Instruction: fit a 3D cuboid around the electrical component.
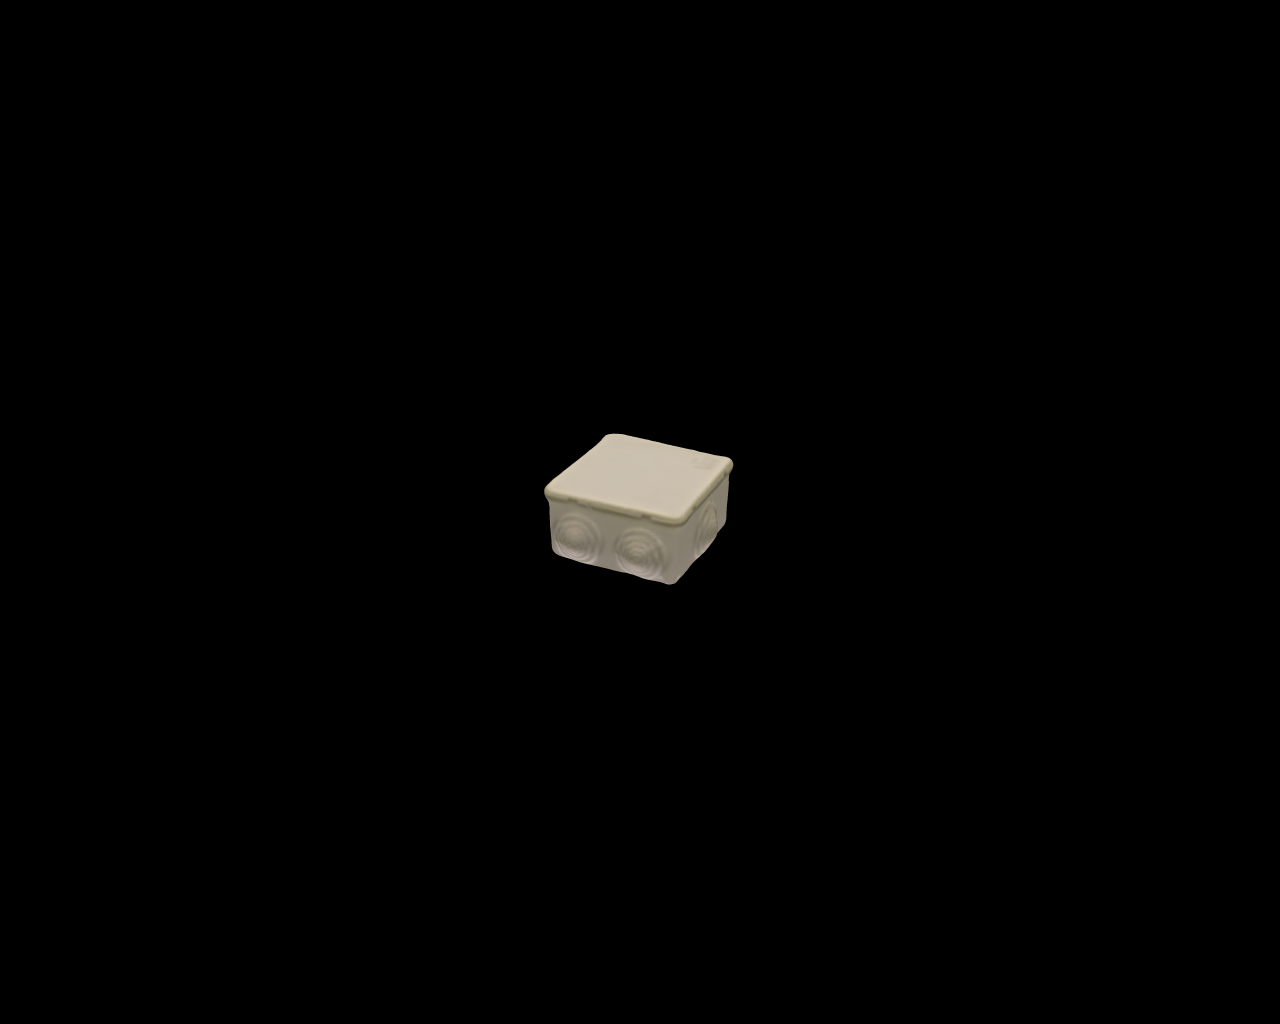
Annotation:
[{"bbox_3d":[0.001,-0.003,0.650,0.100,0.048,0.100,13,32,22],"label":"electrical component"}]
